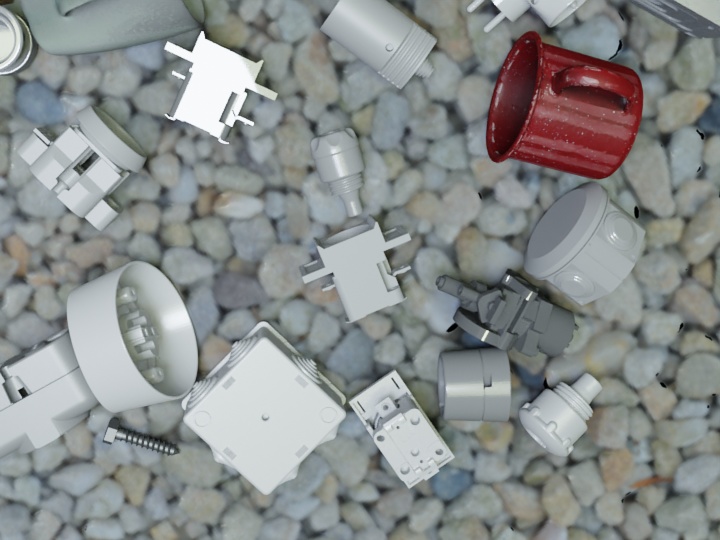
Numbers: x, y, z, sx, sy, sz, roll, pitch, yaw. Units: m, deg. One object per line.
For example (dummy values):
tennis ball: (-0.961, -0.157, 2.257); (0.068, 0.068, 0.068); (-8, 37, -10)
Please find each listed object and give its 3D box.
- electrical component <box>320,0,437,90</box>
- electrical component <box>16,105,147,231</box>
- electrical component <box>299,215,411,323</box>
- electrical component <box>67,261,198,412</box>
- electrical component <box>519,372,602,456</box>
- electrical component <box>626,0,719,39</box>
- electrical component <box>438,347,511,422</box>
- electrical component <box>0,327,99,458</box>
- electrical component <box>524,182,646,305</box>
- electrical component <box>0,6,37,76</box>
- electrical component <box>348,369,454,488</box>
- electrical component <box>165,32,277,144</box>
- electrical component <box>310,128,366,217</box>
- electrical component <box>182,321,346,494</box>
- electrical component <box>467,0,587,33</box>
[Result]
electrical component: (0.017, -0.161, 0.750); (0.081, 0.043, 0.043); (35, 93, -9)
electrical component: (-0.184, -0.075, 0.735); (0.057, 0.058, 0.078); (-44, 99, 4)
electrical component: (0.000, 0.000, 0.771); (0.081, 0.042, 0.063); (-22, 101, -2)
electrical component: (-0.156, 0.047, 0.736); (0.064, 0.099, 0.099); (-19, 99, 3)
electrical component: (0.153, 0.104, 0.800); (0.062, 0.048, 0.048); (-44, 100, -6)
electrical component: (0.216, -0.213, 0.747); (0.113, 0.078, 0.057); (26, 97, -9)
electrical component: (0.083, 0.084, 0.785); (0.047, 0.055, 0.055); (-1, 98, -2)
electrical component: (-0.229, 0.089, 0.753); (0.095, 0.053, 0.059); (-29, 99, -2)
electrical component: (0.159, -0.019, 0.767); (0.051, 0.080, 0.080); (35, 93, -14)
electrical component: (-0.243, -0.153, 0.719); (0.045, 0.055, 0.045); (-1, 98, -6)
electrical component: (0.032, 0.118, 0.779); (0.042, 0.064, 0.081); (-35, 99, -2)
electrical component: (-0.100, -0.125, 0.744); (0.081, 0.042, 0.063); (25, 96, -8)
electrical component: (-0.012, -0.068, 0.765); (0.035, 0.035, 0.061); (-18, 101, -3)
electrical component: (-0.069, 0.100, 0.774); (0.100, 0.048, 0.099); (44, 92, -10)
electrical component: (0.111, -0.201, 0.752); (0.079, 0.044, 0.077); (-40, 86, 20)
